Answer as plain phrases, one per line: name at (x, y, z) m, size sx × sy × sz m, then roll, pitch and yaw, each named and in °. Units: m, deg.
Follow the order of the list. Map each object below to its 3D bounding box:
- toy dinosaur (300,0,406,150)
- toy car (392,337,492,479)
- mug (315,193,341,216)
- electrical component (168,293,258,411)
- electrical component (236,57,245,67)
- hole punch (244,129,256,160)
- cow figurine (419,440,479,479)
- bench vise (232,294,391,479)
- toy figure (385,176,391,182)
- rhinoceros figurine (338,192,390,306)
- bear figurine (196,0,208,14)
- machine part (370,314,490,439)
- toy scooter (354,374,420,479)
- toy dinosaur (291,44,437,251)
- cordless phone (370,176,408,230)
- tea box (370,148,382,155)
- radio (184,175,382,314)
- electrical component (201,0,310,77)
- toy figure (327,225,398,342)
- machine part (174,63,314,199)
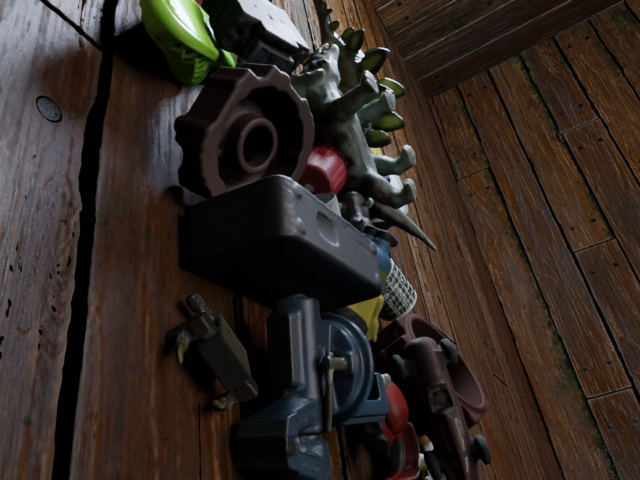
toy dinosaur at (0.057, -0.254, 1.013) m, size 0.105 × 0.199 × 0.471 m, roll -5°, pitch 83°, yaw -61°
toy car at (0.168, 0.233, 0.743) m, size 0.053 × 0.089 × 0.202 m, roll 86°, pitch -12°, yaw -72°
mug at (-0.002, -0.002, 0.780) m, size 0.109 × 0.081 × 0.107 m, roll -71°, pitch 145°, yaw -65°
electrical component at (-0.098, 0.106, 0.492) m, size 0.102 × 0.045 × 0.078 m, roll 60°, pitch -6°, yaw -22°
electrical component at (-0.080, -0.227, 0.829) m, size 0.119 × 0.075 × 0.048 m, roll 72°, pitch 11°, yaw -46°
hole punch at (-0.093, -0.153, 0.739) m, size 0.142 × 0.092 × 0.115 m, roll -90°, pitch 177°, yaw -51°
cow figurine at (0.204, 0.363, 0.856) m, size 0.068 × 0.098 × 0.167 m, roll 61°, pitch 16°, yaw -3°
bench vise at (0.015, 0.176, 0.578) m, size 0.240 × 0.129 × 0.224 m, roll 21°, pitch 48°, yaw -52°
toy figure at (0.080, -0.156, 1.083) m, size 0.155 × 0.058 × 0.064 m, roll 50°, pitch 19°, yaw 28°
rhinoceros figurine at (0.059, 0.018, 0.847) m, size 0.112 × 0.073 × 0.190 m, roll 103°, pitch -21°, yaw -68°
bear figurine at (-0.167, -0.422, 0.768) m, size 0.196 × 0.132 × 0.120 m, roll 63°, pitch 22°, yaw 8°
machine part at (0.179, 0.221, 0.882) m, size 0.201 × 0.087 × 0.201 m, roll 55°, pitch 19°, yaw 20°
toy scooter at (0.084, 0.271, 0.702) m, size 0.135 × 0.075 × 0.184 m, roll -3°, pitch 74°, yaw -70°
toy dinosaur at (0.051, -0.146, 0.918) m, size 0.131 × 0.192 × 0.404 m, roll -27°, pitch 100°, yaw -60°
cordless phone at (0.091, -0.104, 1.126) m, size 0.184 × 0.089 × 0.147 m, roll 22°, pitch 45°, yaw -35°
tea box at (0.075, -0.255, 1.238) m, size 0.098 × 0.068 × 0.169 m, roll -6°, pitch 74°, yaw -68°
radio at (-0.030, 0.018, 0.606) m, size 0.229 × 0.131 × 0.073 m, roll 32°, pitch 46°, yaw -52°
electrical component at (-0.081, -0.266, 0.692) m, size 0.115 × 0.058 × 0.134 m, roll 14°, pitch 40°, yaw -40°
toy figure at (0.045, 0.065, 0.741) m, size 0.089 × 0.082 × 0.180 m, roll 30°, pitch 79°, yaw -41°
machine part at (-0.082, -0.109, 0.611) m, size 0.179 × 0.056 × 0.179 m, roll -30°, pitch 131°, yaw -42°
